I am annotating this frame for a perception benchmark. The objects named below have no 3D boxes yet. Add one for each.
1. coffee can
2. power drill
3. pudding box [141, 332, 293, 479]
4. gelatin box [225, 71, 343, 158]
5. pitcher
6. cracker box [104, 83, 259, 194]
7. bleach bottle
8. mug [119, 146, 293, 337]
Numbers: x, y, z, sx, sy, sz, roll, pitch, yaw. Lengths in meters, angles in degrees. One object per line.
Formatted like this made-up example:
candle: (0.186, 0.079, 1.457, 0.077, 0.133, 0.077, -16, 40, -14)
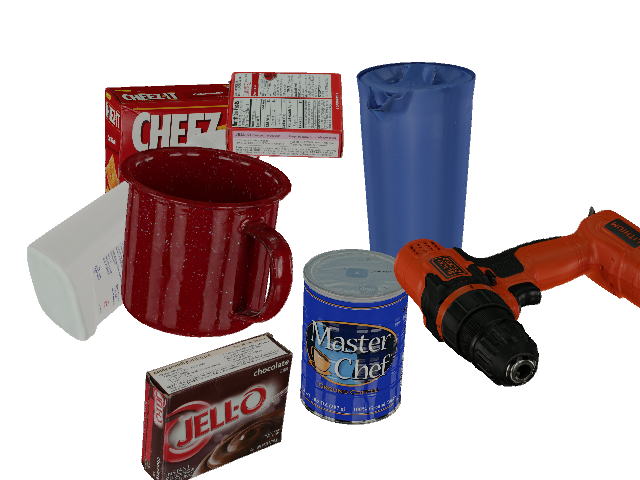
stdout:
coffee can: (0.032, 0.092, 1.042, 0.103, 0.140, 0.103, 2, 25, -1)
power drill: (0.168, 0.037, 0.796, 0.187, 0.057, 0.184, -10, 28, -16)
pudding box: (-0.079, 0.127, 0.810, 0.113, 0.090, 0.039, -18, 40, -36)
gelatin box: (-0.027, -0.097, 0.823, 0.089, 0.030, 0.073, 0, 45, -1)
pitcher: (0.118, -0.084, 1.246, 0.149, 0.243, 0.145, -5, 23, -7)
cracker box: (-0.154, -0.062, 1.193, 0.164, 0.214, 0.072, -6, 25, -26)
bleach bottle: (-0.147, -0.022, 0.975, 0.068, 0.102, 0.250, 33, 55, 26)
mug: (-0.058, 0.005, 0.585, 0.117, 0.081, 0.093, 26, 28, 36)
